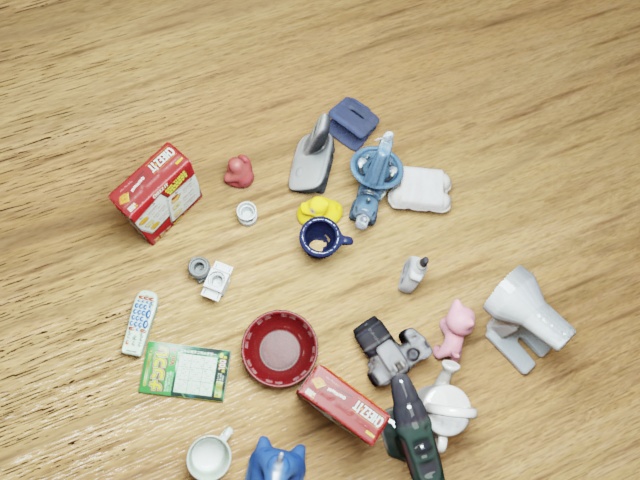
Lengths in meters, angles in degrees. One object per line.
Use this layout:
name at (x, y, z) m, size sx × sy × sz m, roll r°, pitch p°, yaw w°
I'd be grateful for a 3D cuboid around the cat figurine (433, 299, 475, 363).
cat figurine at (0.295, 0.196, 1.226) m, size 0.067 × 0.117 × 0.128 m, roll 14°, pitch 74°, yaw 0°

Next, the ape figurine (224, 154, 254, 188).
ape figurine at (-0.186, -0.160, 1.299) m, size 0.078 × 0.092 × 0.076 m, roll -36°, pitch 80°, yaw -12°

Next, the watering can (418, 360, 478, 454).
watering can at (0.248, 0.332, 1.146) m, size 0.101 × 0.194 × 0.173 m, roll -12°, pitch 76°, yaw -7°

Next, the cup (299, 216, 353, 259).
cup at (0.012, 0.005, 1.268) m, size 0.118 × 0.095 × 0.092 m, roll 6°, pitch 74°, yaw -3°

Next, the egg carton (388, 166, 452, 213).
egg carton at (0.231, -0.116, 1.331) m, size 0.150 × 0.069 × 0.107 m, roll 4°, pitch 74°, yaw -3°

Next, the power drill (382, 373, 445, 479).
power drill at (0.172, 0.376, 1.120) m, size 0.075 × 0.208 × 0.229 m, roll -17°, pitch 77°, yaw -8°

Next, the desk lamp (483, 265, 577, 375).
desk lamp at (0.427, 0.167, 1.194) m, size 0.118 × 0.213 × 0.203 m, roll -41°, pitch 81°, yaw -13°

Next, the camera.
camera at (0.146, 0.222, 1.216) m, size 0.143 × 0.101 × 0.137 m, roll -32°, pitch 79°, yaw -12°

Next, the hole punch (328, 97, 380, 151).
hole punch at (0.078, -0.286, 1.354) m, size 0.108 × 0.091 × 0.101 m, roll 36°, pitch 75°, yaw 6°

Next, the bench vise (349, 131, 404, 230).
bench vise at (0.130, -0.131, 1.249) m, size 0.121 × 0.219 × 0.207 m, roll -1°, pitch 75°, yaw -4°

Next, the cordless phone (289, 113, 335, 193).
cordless phone at (-0.014, -0.191, 1.272) m, size 0.094 × 0.185 × 0.147 m, roll 10°, pitch 74°, yaw -1°

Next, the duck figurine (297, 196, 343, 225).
duck figurine at (0.001, -0.070, 1.292) m, size 0.104 × 0.086 × 0.077 m, roll -4°, pitch 75°, yaw -5°

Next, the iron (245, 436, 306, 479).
iron at (-0.099, 0.519, 1.095) m, size 0.118 × 0.141 × 0.258 m, roll 12°, pitch 74°, yaw -1°

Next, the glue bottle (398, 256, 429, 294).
glue bottle at (0.206, 0.064, 1.226) m, size 0.037 × 0.173 × 0.078 m, roll 18°, pitch 74°, yaw 1°
